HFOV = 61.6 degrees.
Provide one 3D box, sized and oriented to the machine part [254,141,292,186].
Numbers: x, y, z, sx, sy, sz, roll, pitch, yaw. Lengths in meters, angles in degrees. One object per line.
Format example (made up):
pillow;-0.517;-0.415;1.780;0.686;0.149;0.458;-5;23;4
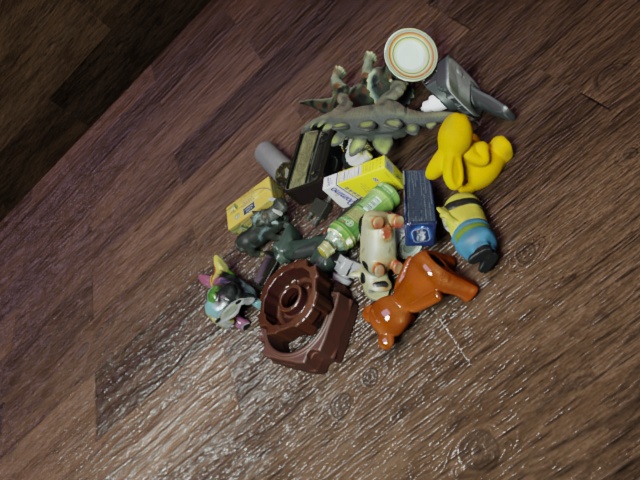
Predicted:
machine part;-0.130;-0.226;1.584;0.079;0.079;0.243;-48;42;4

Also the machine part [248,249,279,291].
machine part;-0.128;0.069;1.394;0.084;0.039;0.139;24;77;43

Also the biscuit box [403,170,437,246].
biscuit box;0.206;-0.071;1.122;0.063;0.059;0.203;0;38;8

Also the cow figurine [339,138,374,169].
cow figurine;0.090;-0.221;1.390;0.098;0.068;0.167;-41;40;20

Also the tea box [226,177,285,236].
tea box;-0.184;-0.090;1.538;0.170;0.068;0.098;-34;43;18

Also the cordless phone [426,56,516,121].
cordless phone;0.334;-0.316;1.169;0.088;0.146;0.184;-52;37;10

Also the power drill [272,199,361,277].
power drill;-0.003;-0.004;1.309;0.208;0.085;0.232;3;55;36

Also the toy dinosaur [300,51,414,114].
toy dinosaur;0.101;-0.391;1.472;0.405;0.131;0.192;-23;47;37

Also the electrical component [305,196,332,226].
electrical component;0.000;-0.083;1.396;0.063;0.021;0.094;35;95;49

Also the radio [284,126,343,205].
radio;-0.007;-0.214;1.463;0.131;0.073;0.229;-11;55;38

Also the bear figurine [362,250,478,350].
bear figurine;0.184;0.118;1.035;0.195;0.132;0.120;-58;36;20

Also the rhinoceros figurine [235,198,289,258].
rhinoceros figurine;-0.150;-0.037;1.437;0.190;0.112;0.073;-43;38;22

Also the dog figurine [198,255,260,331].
dog figurine;-0.249;0.124;1.366;0.219;0.191;0.108;41;99;34

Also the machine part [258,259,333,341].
machine part;-0.054;0.128;1.138;0.179;0.056;0.179;-25;46;29

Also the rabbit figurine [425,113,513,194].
rabbit figurine;0.286;-0.180;1.096;0.162;0.173;0.122;-49;44;-4

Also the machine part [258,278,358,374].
machine part;-0.030;0.182;1.184;0.201;0.087;0.201;0;60;43

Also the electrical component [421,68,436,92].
electrical component;0.277;-0.408;1.349;0.048;0.074;0.119;-36;40;18

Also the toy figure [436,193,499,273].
toy figure;0.294;-0.019;1.041;0.089;0.082;0.180;-22;38;4

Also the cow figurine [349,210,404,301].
cow figurine;0.113;0.033;1.108;0.127;0.085;0.194;-147;52;-65

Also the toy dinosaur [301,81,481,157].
toy dinosaur;0.151;-0.283;1.284;0.472;0.104;0.198;-3;43;29
